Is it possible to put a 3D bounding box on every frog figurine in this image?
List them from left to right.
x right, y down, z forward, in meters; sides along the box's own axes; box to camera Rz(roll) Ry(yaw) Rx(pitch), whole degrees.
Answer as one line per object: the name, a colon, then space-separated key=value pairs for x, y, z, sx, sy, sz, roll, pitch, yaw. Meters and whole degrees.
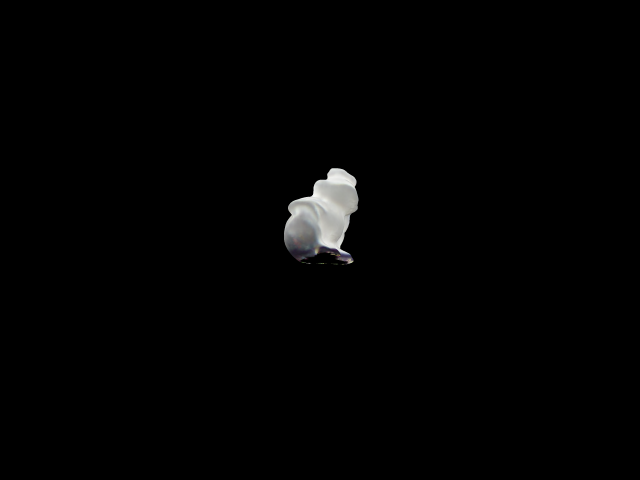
frog figurine: x=0.003 y=-0.043 z=0.850 sx=0.122 sy=0.161 sz=0.136 roll=-13 pitch=-20 yaw=40
